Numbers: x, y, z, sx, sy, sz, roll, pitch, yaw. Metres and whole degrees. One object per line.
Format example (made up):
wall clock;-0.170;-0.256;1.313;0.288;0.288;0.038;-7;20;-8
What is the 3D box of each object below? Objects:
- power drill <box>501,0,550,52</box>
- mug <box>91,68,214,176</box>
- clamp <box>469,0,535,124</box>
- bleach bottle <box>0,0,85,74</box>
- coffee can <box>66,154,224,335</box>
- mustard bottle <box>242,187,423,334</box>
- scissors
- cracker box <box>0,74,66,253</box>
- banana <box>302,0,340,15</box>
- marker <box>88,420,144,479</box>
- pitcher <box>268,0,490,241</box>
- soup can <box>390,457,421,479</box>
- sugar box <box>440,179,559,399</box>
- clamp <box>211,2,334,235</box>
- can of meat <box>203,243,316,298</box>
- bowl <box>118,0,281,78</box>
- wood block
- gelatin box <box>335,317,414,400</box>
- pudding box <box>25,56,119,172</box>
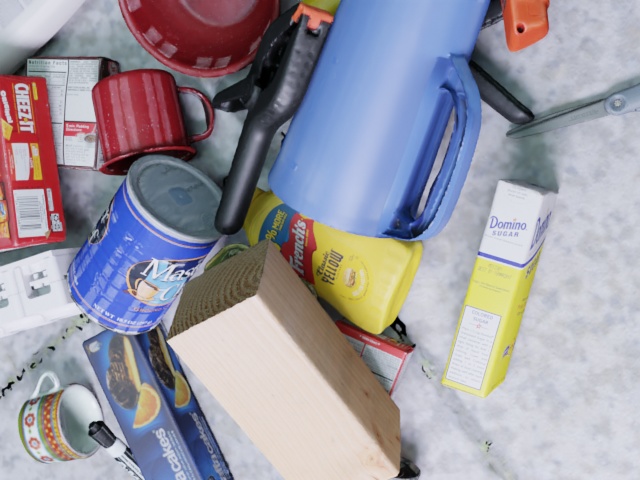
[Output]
power drill;0.239;-0.200;0.846;0.187;0.057;0.184;-7;80;3
mug;-0.159;-0.115;1.016;0.117;0.093;0.081;-11;83;-10
clamp;0.121;-0.180;0.926;0.172;0.039;0.120;20;98;19
bleach bottle;-0.266;-0.260;1.057;0.251;0.068;0.102;-35;81;16
coffee can;-0.160;0.005;0.988;0.103;0.102;0.140;47;124;12
mustard bottle;-0.007;0.001;0.971;0.192;0.058;0.096;29;121;18
scissors;0.265;-0.100;0.888;0.202;0.016;0.096;-31;82;19
cracker box;-0.353;-0.063;1.069;0.214;0.071;0.164;-9;89;37
banana;0.027;-0.217;0.950;0.198;0.037;0.069;-27;41;24
marker;-0.184;0.215;1.035;0.020;0.020;0.121;-25;122;20
pitcher;0.062;-0.127;0.873;0.149;0.145;0.243;19;113;-4
soup can;0.046;0.248;0.961;0.069;0.068;0.102;16;99;19
sugar box;0.153;0.038;0.896;0.048;0.093;0.176;20;100;18
clamp;-0.047;-0.113;0.909;0.210;0.036;0.164;-47;38;49
can of meat;-0.058;0.064;0.978;0.102;0.057;0.084;30;142;17
bowl;-0.104;-0.235;0.983;0.162;0.055;0.162;8;118;15
wood block;-0.024;0.114;0.888;0.091;0.090;0.206;-29;114;20
gelatin box;0.036;0.126;0.979;0.073;0.030;0.089;23;101;17
pudding box;-0.250;-0.127;1.069;0.090;0.039;0.113;5;93;22
